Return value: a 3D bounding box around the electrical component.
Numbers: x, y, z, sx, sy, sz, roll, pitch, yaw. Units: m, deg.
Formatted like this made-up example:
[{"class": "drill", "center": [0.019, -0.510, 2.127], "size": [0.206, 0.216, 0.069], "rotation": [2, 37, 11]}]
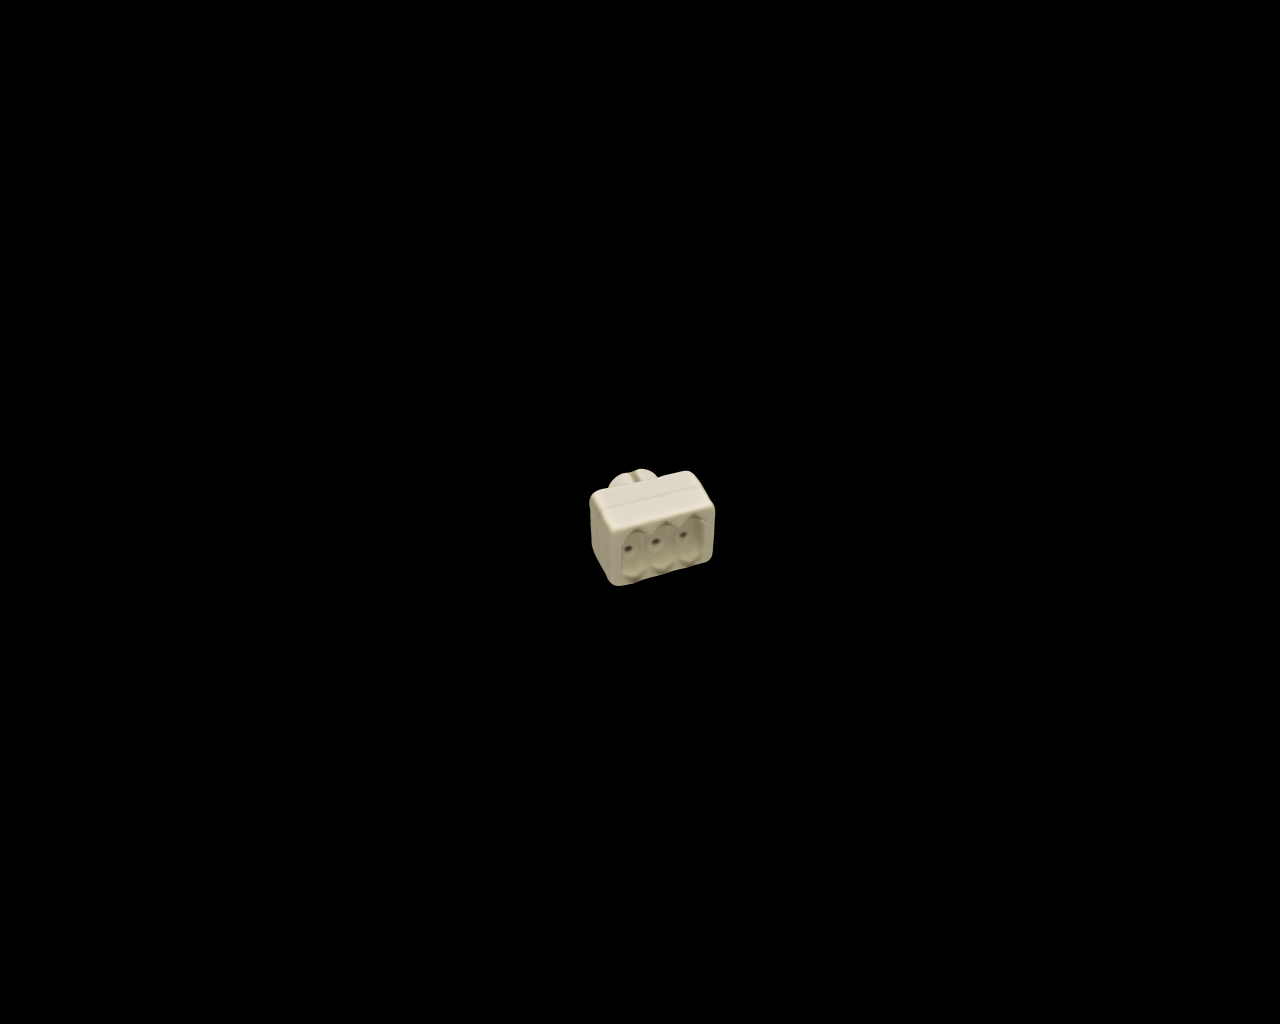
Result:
[{"class": "electrical component", "center": [0.001, -0.003, 0.650], "size": [0.066, 0.047, 0.077], "rotation": [-14, 44, -15]}]
